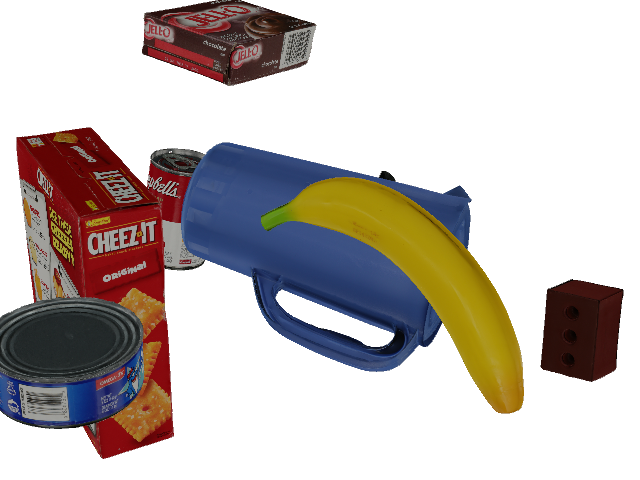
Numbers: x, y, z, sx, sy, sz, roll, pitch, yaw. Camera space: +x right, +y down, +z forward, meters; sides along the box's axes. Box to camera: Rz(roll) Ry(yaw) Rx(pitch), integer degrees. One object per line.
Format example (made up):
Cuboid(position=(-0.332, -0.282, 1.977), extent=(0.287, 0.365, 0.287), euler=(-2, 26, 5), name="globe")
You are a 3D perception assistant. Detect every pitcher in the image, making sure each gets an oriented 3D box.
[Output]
Cuboid(position=(0.001, 0.004, 0.933), extent=(0.243, 0.145, 0.149), euler=(17, 20, 15), name="pitcher")

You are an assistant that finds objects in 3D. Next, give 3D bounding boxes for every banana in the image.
Cuboid(position=(0.056, 0.018, 0.643), extent=(0.198, 0.070, 0.037), euler=(39, 24, 18), name="banana")

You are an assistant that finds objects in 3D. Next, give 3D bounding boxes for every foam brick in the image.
Cuboid(position=(0.234, 0.080, 0.957), extent=(0.053, 0.078, 0.051), euler=(12, 18, 38), name="foam brick")

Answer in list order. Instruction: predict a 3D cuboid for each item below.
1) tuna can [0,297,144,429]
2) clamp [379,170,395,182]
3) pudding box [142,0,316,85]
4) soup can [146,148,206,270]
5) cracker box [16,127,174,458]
Cuboid(position=(-0.140, 0.066, 0.589), extent=(0.086, 0.034, 0.086), euler=(2, 27, -1), name="tuna can")
Cuboid(position=(0.074, 0.004, 1.201), extent=(0.164, 0.036, 0.210), euler=(-16, 51, -35), name="clamp")
Cuboid(position=(-0.072, -0.160, 0.849), extent=(0.090, 0.039, 0.113), euler=(24, 27, 26), name="pudding box")
Cuboid(position=(-0.138, -0.031, 1.038), extent=(0.068, 0.102, 0.068), euler=(10, 23, -4), name="soup can")
Cuboid(position=(-0.179, 0.038, 0.853), extent=(0.072, 0.214, 0.164), euler=(-13, 32, -27), name="cracker box")
